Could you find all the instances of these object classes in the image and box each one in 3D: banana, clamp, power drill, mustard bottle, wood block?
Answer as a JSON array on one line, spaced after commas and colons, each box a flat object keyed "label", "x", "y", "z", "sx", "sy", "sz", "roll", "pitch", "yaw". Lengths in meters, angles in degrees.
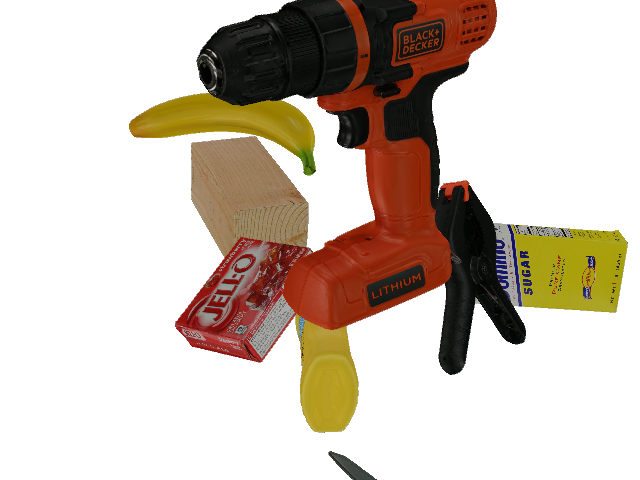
[{"label": "banana", "x": -0.083, "y": -0.110, "z": 0.995, "sx": 0.198, "sy": 0.037, "sz": 0.069, "roll": 12, "pitch": 47, "yaw": 23}, {"label": "clamp", "x": 0.131, "y": 0.035, "z": 0.967, "sx": 0.039, "sy": 0.171, "sz": 0.120, "roll": -12, "pitch": 11, "yaw": 39}, {"label": "power drill", "x": 0.018, "y": -0.047, "z": 0.590, "sx": 0.184, "sy": 0.188, "sz": 0.057, "roll": -19, "pitch": 36, "yaw": -31}, {"label": "mustard bottle", "x": 0.004, "y": 0.110, "z": 1.128, "sx": 0.058, "sy": 0.096, "sz": 0.191, "roll": -2, "pitch": 27, "yaw": -3}, {"label": "wood block", "x": -0.092, "y": -0.046, "z": 1.317, "sx": 0.090, "sy": 0.090, "sz": 0.206, "roll": -7, "pitch": 30, "yaw": -19}]

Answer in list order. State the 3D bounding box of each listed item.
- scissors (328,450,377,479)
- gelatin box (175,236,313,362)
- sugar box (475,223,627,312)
[{"label": "scissors", "x": 0.085, "y": 0.154, "z": 0.525, "sx": 0.096, "sy": 0.016, "sz": 0.202, "roll": -2, "pitch": 23, "yaw": -23}, {"label": "gelatin box", "x": -0.051, "y": 0.040, "z": 0.759, "sx": 0.073, "sy": 0.089, "sz": 0.030, "roll": 8, "pitch": -38, "yaw": 43}, {"label": "sugar box", "x": 0.264, "y": 0.032, "z": 1.257, "sx": 0.176, "sy": 0.093, "sz": 0.048, "roll": 2, "pitch": 20, "yaw": -1}]
